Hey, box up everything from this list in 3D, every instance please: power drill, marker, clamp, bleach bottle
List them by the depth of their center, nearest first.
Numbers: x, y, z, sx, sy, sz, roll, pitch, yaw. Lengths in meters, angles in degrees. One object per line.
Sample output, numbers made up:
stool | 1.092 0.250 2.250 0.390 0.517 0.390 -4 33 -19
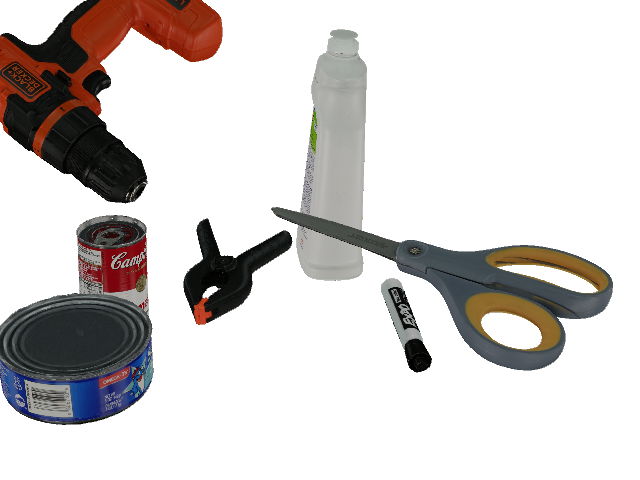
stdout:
power drill | -0.163 -0.131 0.832 0.187 0.184 0.057 -45 -11 -33
marker | 0.069 0.069 0.871 0.020 0.020 0.121 0 28 -9
bleach bottle | 0.016 -0.090 1.106 0.068 0.251 0.102 -1 29 -10
clamp | -0.101 0.034 1.253 0.120 0.039 0.171 -1 40 11

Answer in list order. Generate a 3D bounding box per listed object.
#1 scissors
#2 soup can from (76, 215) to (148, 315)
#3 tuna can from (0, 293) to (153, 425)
scissors | 0.054 0.023 0.581 0.202 0.016 0.096 8 40 15
soup can | -0.206 0.035 1.064 0.068 0.102 0.068 2 26 -1
tuna can | -0.137 0.065 0.598 0.086 0.034 0.086 1 28 -1
